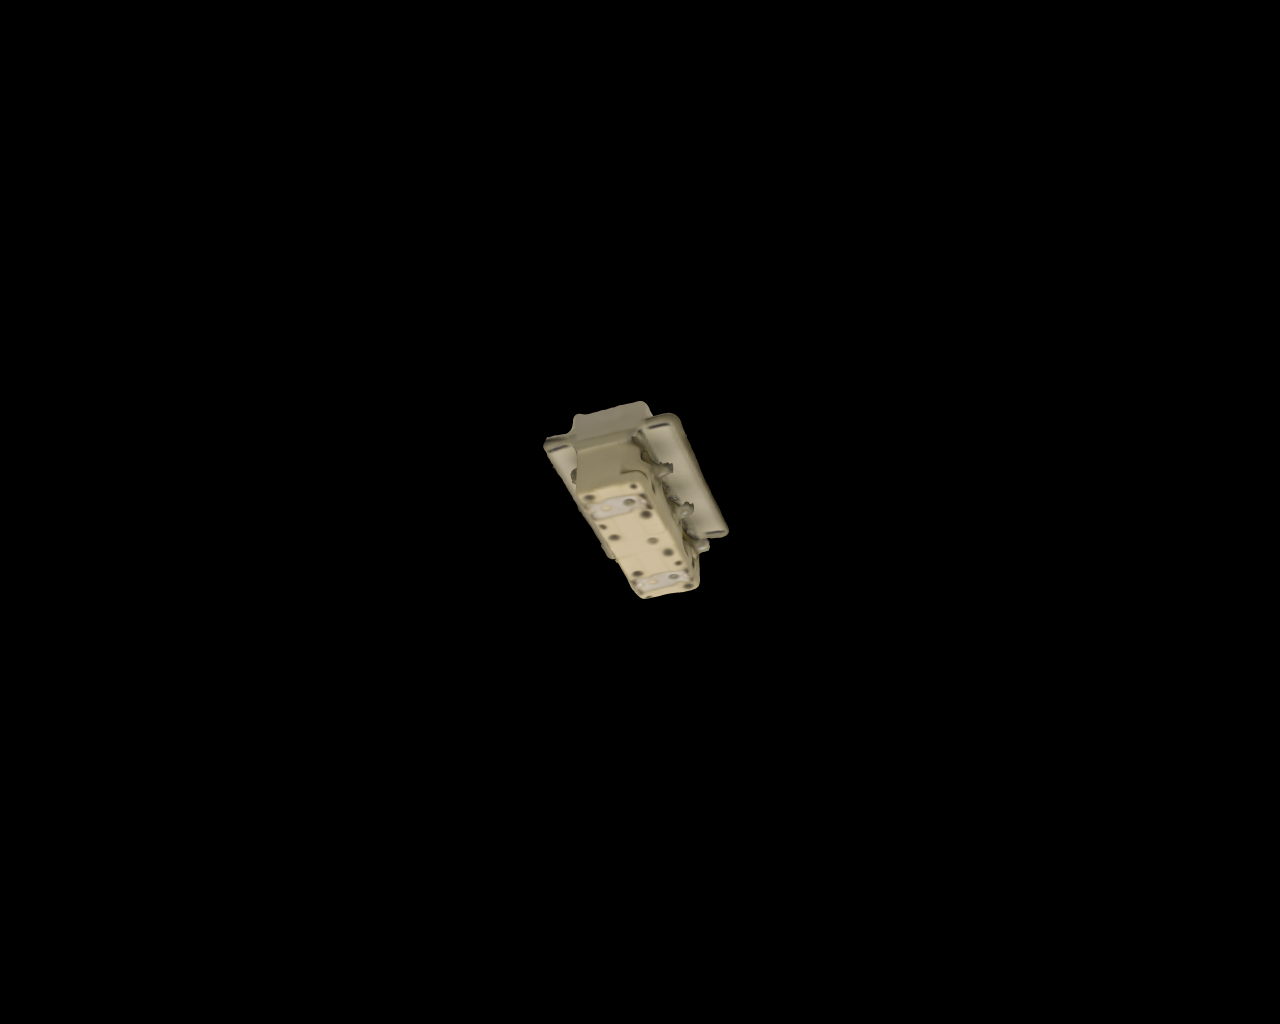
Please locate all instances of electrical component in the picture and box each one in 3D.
[{"bbox_3d":[0.001,-0.003,0.650,0.079,0.063,0.121,-11,-39,14],"label":"electrical component"}]
